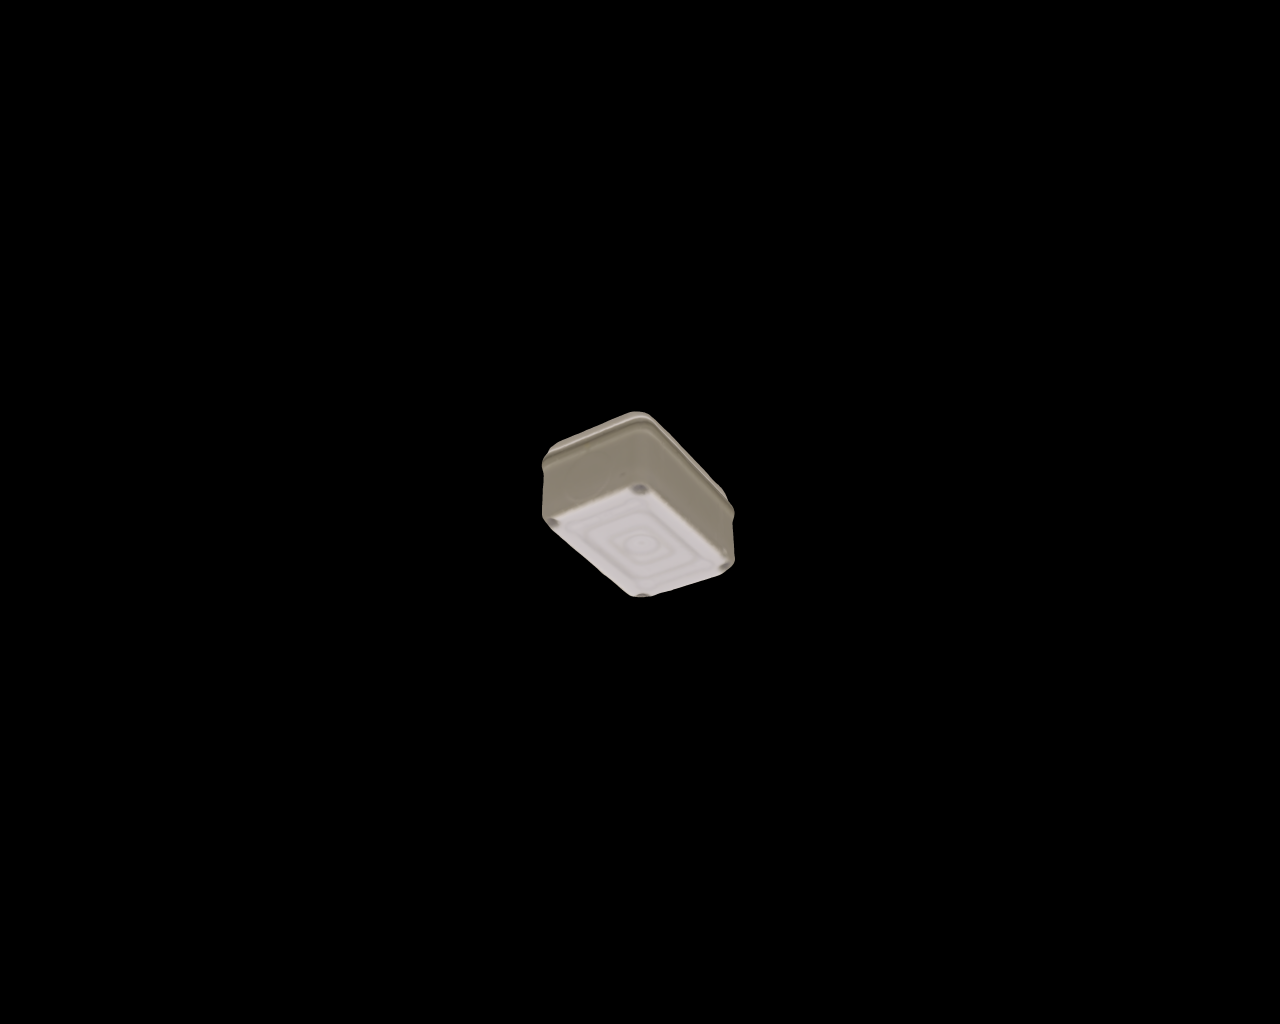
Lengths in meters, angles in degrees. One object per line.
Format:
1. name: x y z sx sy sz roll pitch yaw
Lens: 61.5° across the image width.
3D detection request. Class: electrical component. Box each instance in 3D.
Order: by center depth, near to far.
1. electrical component: 0.001 -0.003 0.650 0.078 0.057 0.113 -20 -40 25
